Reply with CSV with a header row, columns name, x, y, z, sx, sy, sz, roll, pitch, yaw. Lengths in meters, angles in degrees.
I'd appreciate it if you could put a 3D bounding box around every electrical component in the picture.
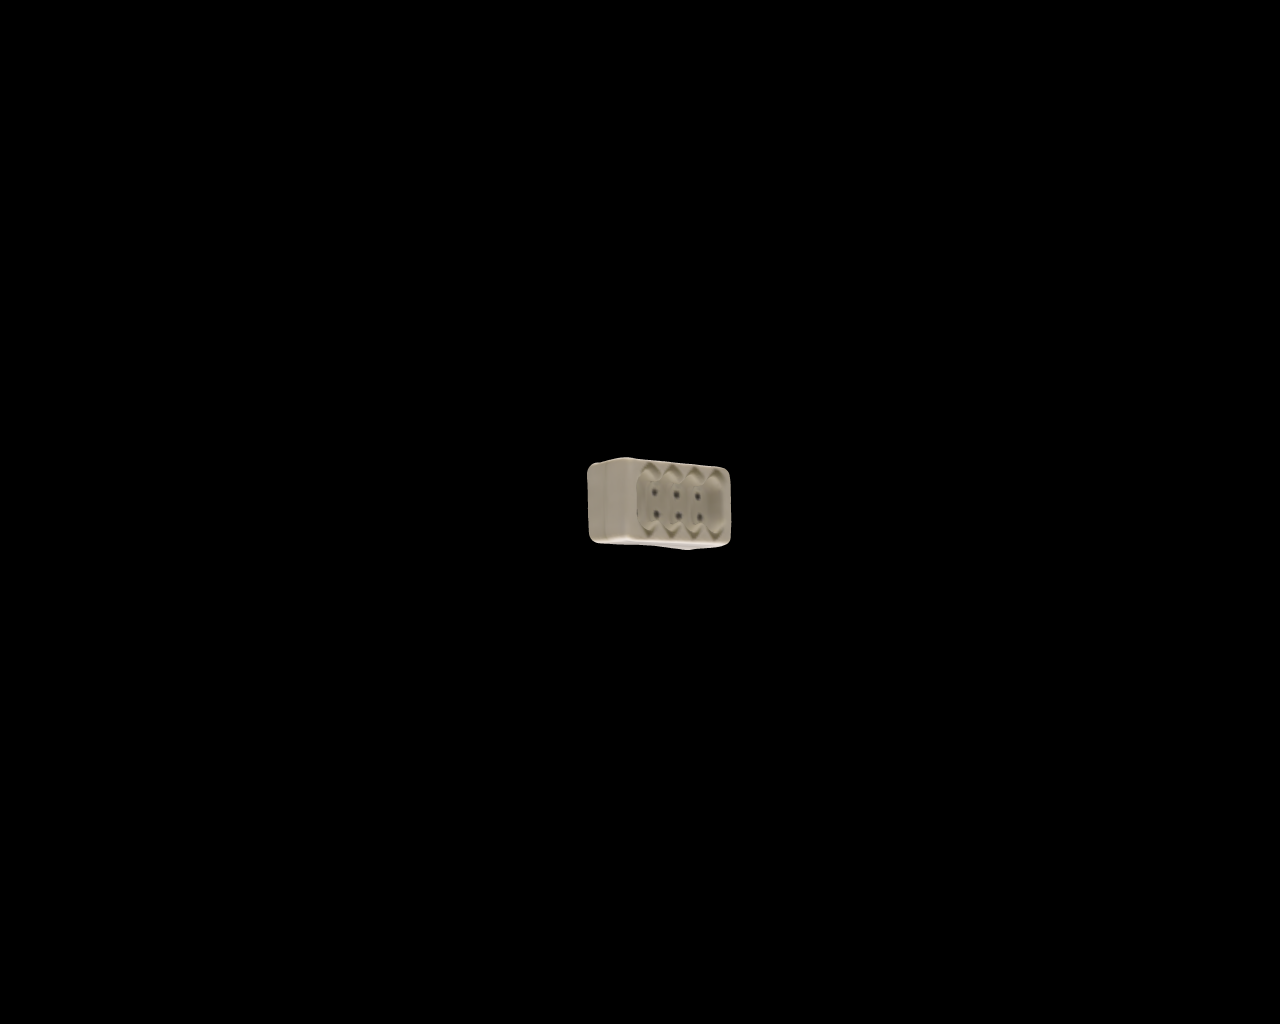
name,x,y,z,sx,sy,sz,roll,pitch,yaw
electrical component,0.001,-0.003,0.650,0.083,0.047,0.075,5,-8,-40
